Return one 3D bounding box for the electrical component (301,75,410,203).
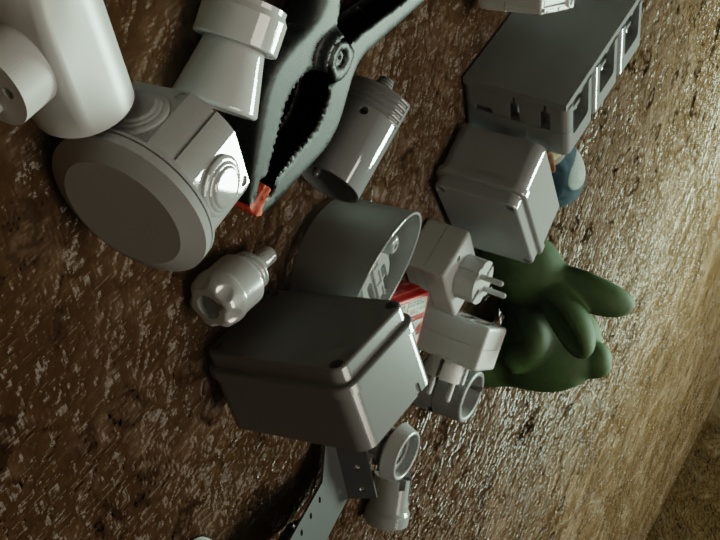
[{"bbox_3d":[-0.001,-0.087,0.678,0.081,0.043,0.043,-61,154,-16],"label":"electrical component"}]

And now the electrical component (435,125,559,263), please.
[{"bbox_3d":[0.114,-0.060,0.886,0.057,0.078,0.113,-64,154,-17],"label":"electrical component"}]

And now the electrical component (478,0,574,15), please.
[{"bbox_3d":[0.123,-0.241,0.794,0.062,0.061,0.096,-28,125,-54],"label":"electrical component"}]

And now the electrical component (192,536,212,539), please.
[{"bbox_3d":[-0.096,0.208,0.710,0.055,0.047,0.055,-43,144,-43],"label":"electrical component"}]

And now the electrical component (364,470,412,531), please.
[{"bbox_3d":[0.026,0.203,0.958,0.040,0.040,0.046,-12,114,-60],"label":"electrical component"}]

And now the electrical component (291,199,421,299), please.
[{"bbox_3d":[0.000,0.000,0.722,0.099,0.064,0.099,-43,144,-42],"label":"electrical component"}]

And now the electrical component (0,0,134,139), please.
[{"bbox_3d":[-0.132,-0.084,0.423,0.079,0.044,0.077,-52,150,-32],"label":"electrical component"}]

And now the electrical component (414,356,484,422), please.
[{"bbox_3d":[0.082,0.108,0.985,0.055,0.047,0.055,-43,145,-42],"label":"electrical component"}]

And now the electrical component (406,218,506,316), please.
[{"bbox_3d":[0.083,0.004,0.875,0.047,0.077,0.065,-58,152,-22],"label":"electrical component"}]

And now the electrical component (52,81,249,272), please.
[{"bbox_3d":[-0.094,-0.042,0.489,0.051,0.080,0.080,-58,153,-35],"label":"electrical component"}]

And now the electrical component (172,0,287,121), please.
[{"bbox_3d":[-0.064,-0.108,0.537,0.045,0.045,0.055,12,98,-64],"label":"electrical component"}]

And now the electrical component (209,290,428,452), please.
[{"bbox_3d":[-0.026,0.057,0.652,0.078,0.113,0.057,-45,127,-41],"label":"electrical component"}]

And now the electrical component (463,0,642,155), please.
[{"bbox_3d":[0.160,-0.169,0.880,0.150,0.089,0.061,-54,151,-29],"label":"electrical component"}]

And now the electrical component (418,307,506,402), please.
[{"bbox_3d":[0.079,0.076,0.933,0.047,0.066,0.076,6,103,-64],"label":"electrical component"}]

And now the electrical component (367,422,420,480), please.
[{"bbox_3d":[0.014,0.139,0.865,0.048,0.055,0.066,-67,155,-3],"label":"electrical component"}]

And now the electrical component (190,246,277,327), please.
[{"bbox_3d":[-0.070,0.005,0.625,0.061,0.035,0.035,-45,146,-45],"label":"electrical component"}]
